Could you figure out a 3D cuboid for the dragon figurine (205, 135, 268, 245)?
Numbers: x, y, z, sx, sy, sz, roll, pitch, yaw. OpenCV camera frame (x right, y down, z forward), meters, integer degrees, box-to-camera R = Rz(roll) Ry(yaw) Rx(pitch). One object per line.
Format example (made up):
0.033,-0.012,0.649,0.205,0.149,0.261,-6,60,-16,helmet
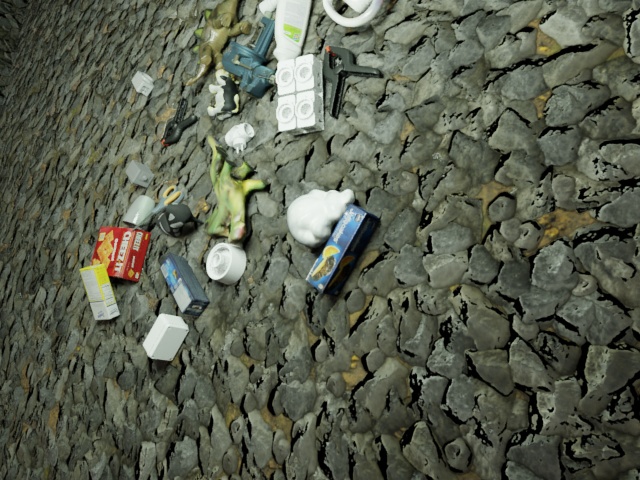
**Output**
-0.279,-0.124,1.446,0.417,0.121,0.240,46,113,49,dragon figurine

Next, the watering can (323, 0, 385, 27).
0.084,-0.694,1.350,0.222,0.103,0.355,-43,51,18,watering can

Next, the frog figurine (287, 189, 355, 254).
0.004,-0.059,1.171,0.157,0.121,0.141,-35,35,39,frog figurine
